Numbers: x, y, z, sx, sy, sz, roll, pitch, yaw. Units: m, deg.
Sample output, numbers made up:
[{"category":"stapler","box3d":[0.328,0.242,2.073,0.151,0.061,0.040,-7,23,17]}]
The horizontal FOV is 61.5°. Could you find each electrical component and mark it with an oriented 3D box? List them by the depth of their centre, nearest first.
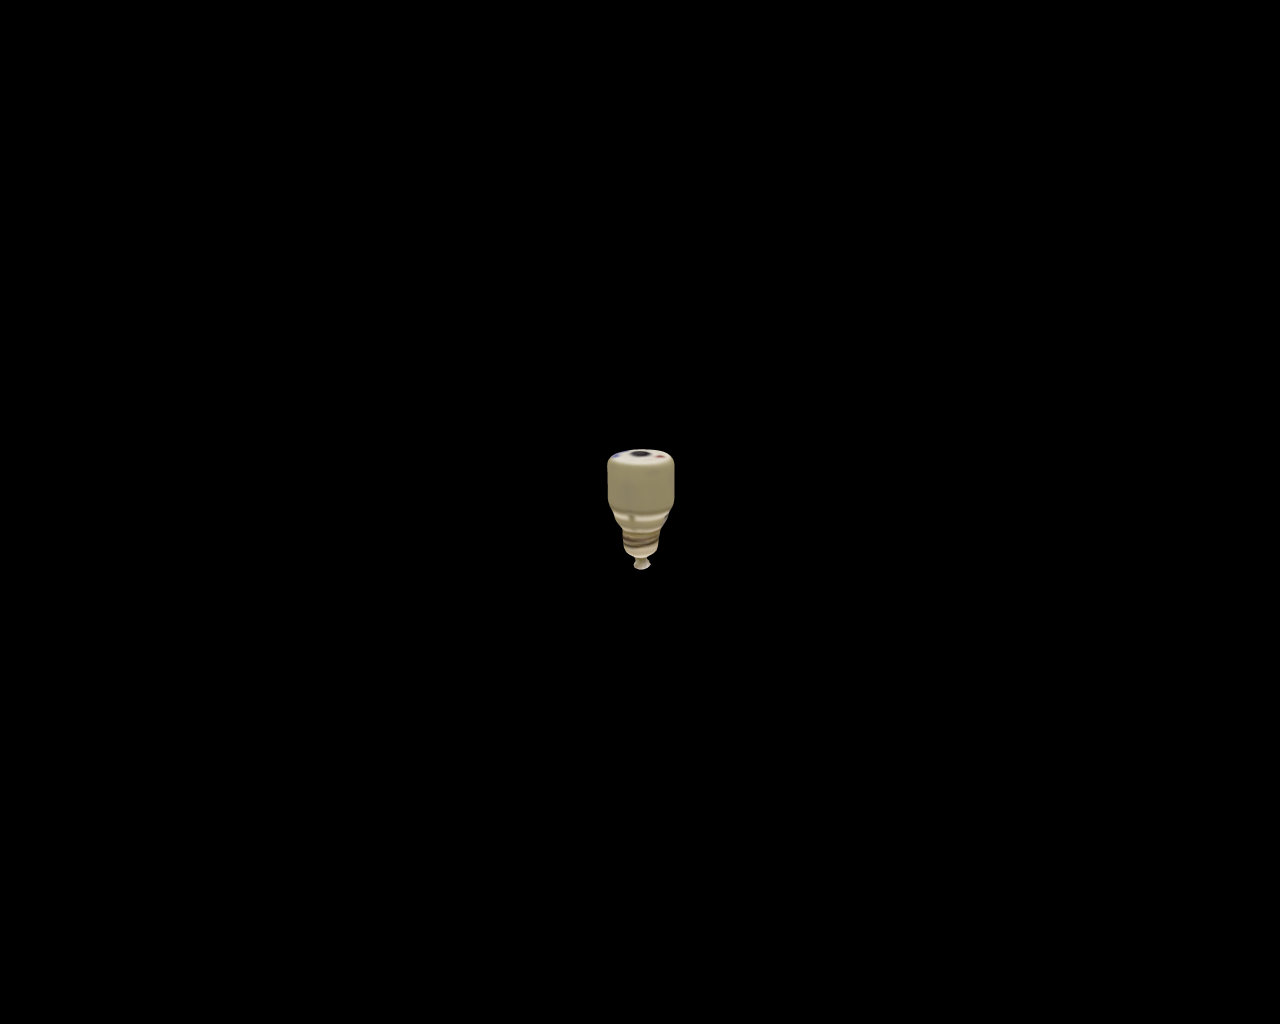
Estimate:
[{"category":"electrical component","box3d":[0.001,-0.003,0.650,0.040,0.078,0.040,0,18,0]}]
